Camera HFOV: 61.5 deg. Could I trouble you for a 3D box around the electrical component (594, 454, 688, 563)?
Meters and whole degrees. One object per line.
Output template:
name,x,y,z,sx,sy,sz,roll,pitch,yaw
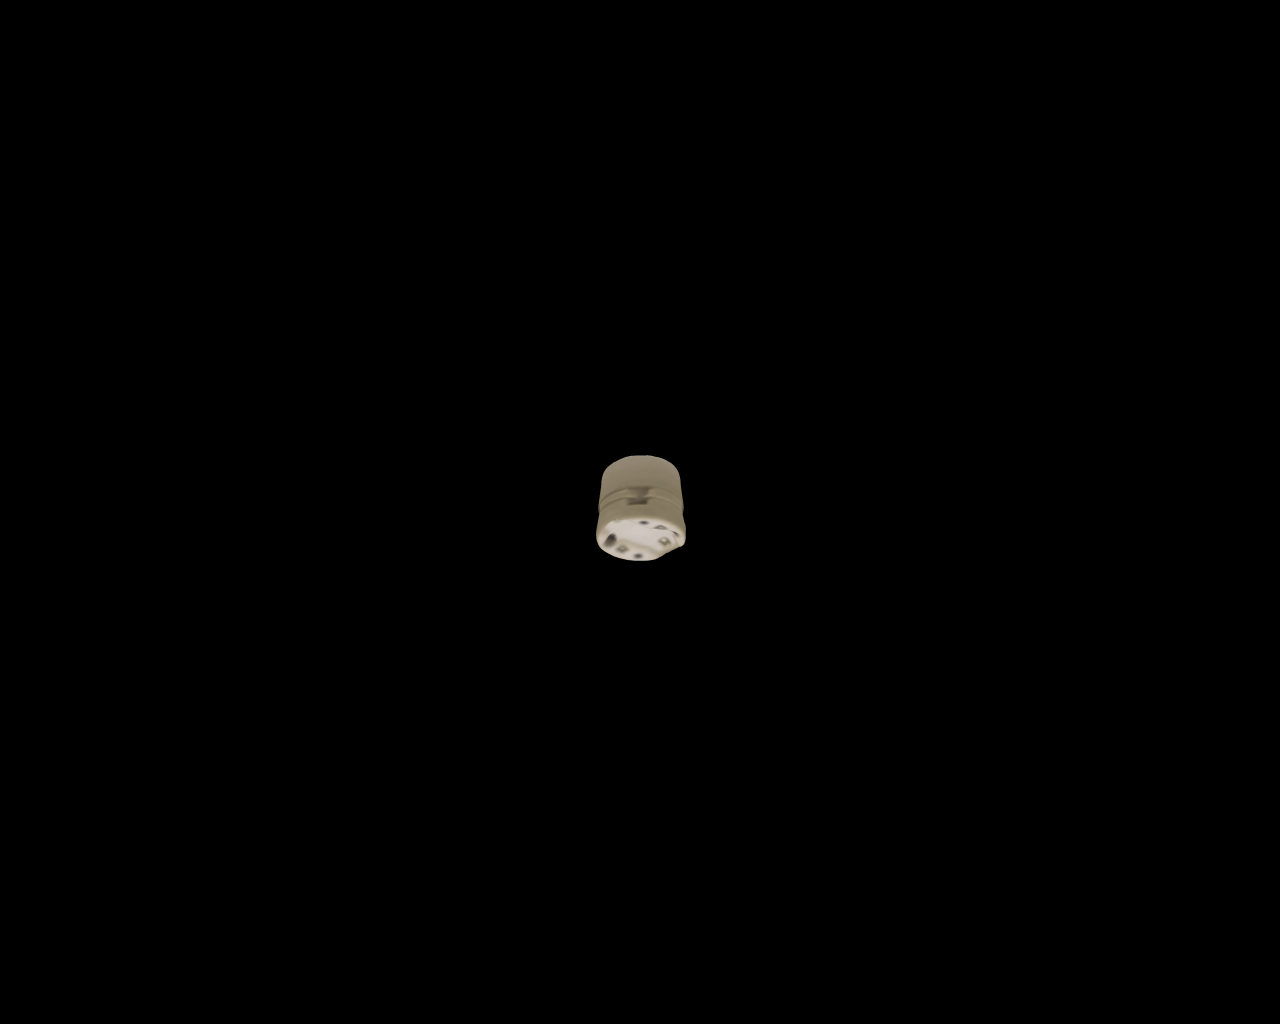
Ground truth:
electrical component,0.001,-0.003,0.650,0.055,0.047,0.055,0,-32,0
